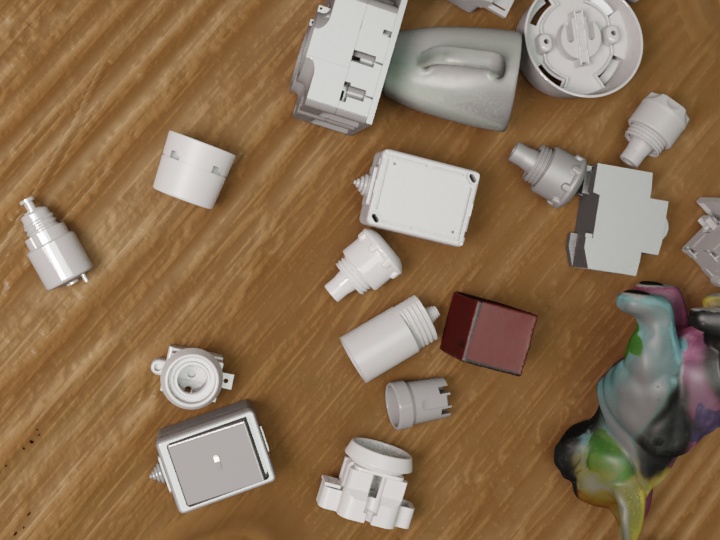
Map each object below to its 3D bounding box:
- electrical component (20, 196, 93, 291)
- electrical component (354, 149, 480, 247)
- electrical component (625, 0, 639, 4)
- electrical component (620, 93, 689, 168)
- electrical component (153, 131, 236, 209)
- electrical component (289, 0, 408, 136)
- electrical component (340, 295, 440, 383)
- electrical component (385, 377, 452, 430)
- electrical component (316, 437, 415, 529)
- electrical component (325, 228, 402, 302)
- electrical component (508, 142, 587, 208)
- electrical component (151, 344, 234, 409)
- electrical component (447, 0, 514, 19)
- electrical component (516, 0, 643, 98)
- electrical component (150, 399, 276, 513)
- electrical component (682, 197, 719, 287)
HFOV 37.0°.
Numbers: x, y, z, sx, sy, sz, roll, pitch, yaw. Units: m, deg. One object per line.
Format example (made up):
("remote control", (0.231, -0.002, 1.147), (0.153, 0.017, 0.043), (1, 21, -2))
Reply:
("electrical component", (-0.242, -0.020, 0.841), (0.040, 0.040, 0.078), (-29, 96, -7))
("electrical component", (0.040, -0.060, 0.874), (0.096, 0.061, 0.061), (13, 92, -8))
("electrical component", (0.215, -0.276, 0.901), (0.077, 0.043, 0.079), (26, 88, -9))
("electrical component", (0.246, -0.116, 0.914), (0.043, 0.043, 0.062), (37, 88, -9))
("electrical component", (-0.132, -0.078, 0.849), (0.055, 0.055, 0.047), (20, 93, -9))
("electrical component", (-0.002, -0.206, 0.838), (0.060, 0.105, 0.186), (16, 90, -9))
("electrical component", (0.029, 0.054, 0.886), (0.081, 0.043, 0.043), (-30, 97, -7))
("electrical component", (0.049, 0.109, 0.894), (0.046, 0.040, 0.040), (-8, 94, -15))
("electrical component", (0.010, 0.173, 0.881), (0.078, 0.058, 0.057), (16, 93, -9))
("electrical component", (0.000, 0.000, 0.879), (0.062, 0.048, 0.048), (-40, 98, 2))
("electrical component", (0.155, -0.085, 0.901), (0.062, 0.048, 0.048), (29, 88, -2))
("electrical component", (-0.134, 0.084, 0.855), (0.066, 0.055, 0.048), (12, 90, -9))
("electrical component", (0.107, -0.275, 0.874), (0.079, 0.063, 0.121), (27, 88, -9))
("electrical component", (0.178, -0.188, 0.889), (0.099, 0.064, 0.099), (0, 92, -9))
("electrical component", (-0.121, 0.150, 0.857), (0.096, 0.061, 0.061), (-19, 95, -8))
("electrical component", (0.323, -0.020, 0.890), (0.063, 0.121, 0.078), (-45, 99, -2))
